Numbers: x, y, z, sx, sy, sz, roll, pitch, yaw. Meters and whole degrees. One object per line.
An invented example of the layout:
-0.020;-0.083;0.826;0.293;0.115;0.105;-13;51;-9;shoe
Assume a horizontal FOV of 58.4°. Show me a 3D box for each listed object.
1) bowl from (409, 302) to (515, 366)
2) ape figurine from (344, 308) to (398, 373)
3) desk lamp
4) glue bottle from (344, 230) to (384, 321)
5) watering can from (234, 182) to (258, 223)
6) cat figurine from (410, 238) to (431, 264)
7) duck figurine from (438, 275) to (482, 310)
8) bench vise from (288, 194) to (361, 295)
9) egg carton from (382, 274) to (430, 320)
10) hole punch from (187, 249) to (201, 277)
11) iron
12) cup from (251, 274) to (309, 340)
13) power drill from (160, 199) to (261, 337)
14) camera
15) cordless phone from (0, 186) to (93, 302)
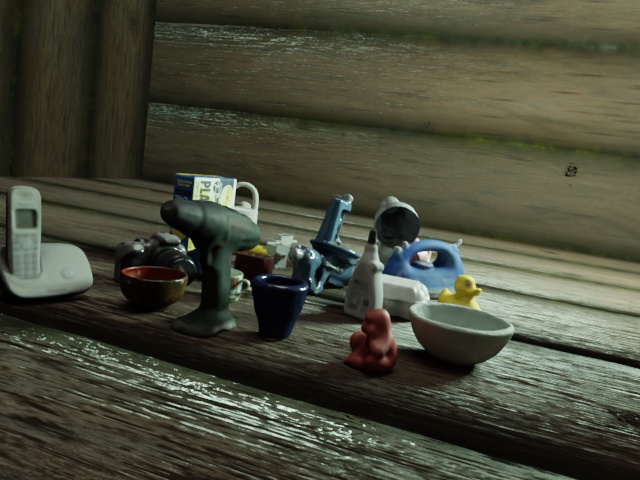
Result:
0.221;0.157;0.924;0.167;0.075;0.167;8;8;-1;bowl
0.078;0.143;0.828;0.076;0.092;0.078;7;8;-5;ape figurine
0.188;-0.008;1.550;0.118;0.213;0.203;7;8;-4;desk lamp
0.091;0.066;1.089;0.037;0.173;0.077;0;11;-43;glue bottle
-0.235;-0.074;1.681;0.101;0.194;0.172;4;9;-23;watering can
0.266;0.054;1.533;0.067;0.118;0.128;14;10;36;cat figurine
0.307;0.117;1.245;0.078;0.086;0.104;1;11;-39;duck figurine
0.023;0.007;1.270;0.121;0.220;0.208;11;9;21;bench vise
0.148;0.114;1.172;0.150;0.069;0.107;10;8;15;egg carton
-0.243;0.036;1.270;0.100;0.091;0.109;13;10;33;hole punch
0.241;0.061;1.376;0.259;0.141;0.118;3;9;-28;iron
-0.070;0.107;0.929;0.092;0.095;0.117;6;8;-10;cup
-0.174;0.039;0.900;0.075;0.208;0.230;11;9;23;power drill
-0.315;0.041;1.133;0.144;0.101;0.136;1;11;-40;camera
-0.456;0.005;0.953;0.093;0.185;0.148;14;10;36;cordless phone
